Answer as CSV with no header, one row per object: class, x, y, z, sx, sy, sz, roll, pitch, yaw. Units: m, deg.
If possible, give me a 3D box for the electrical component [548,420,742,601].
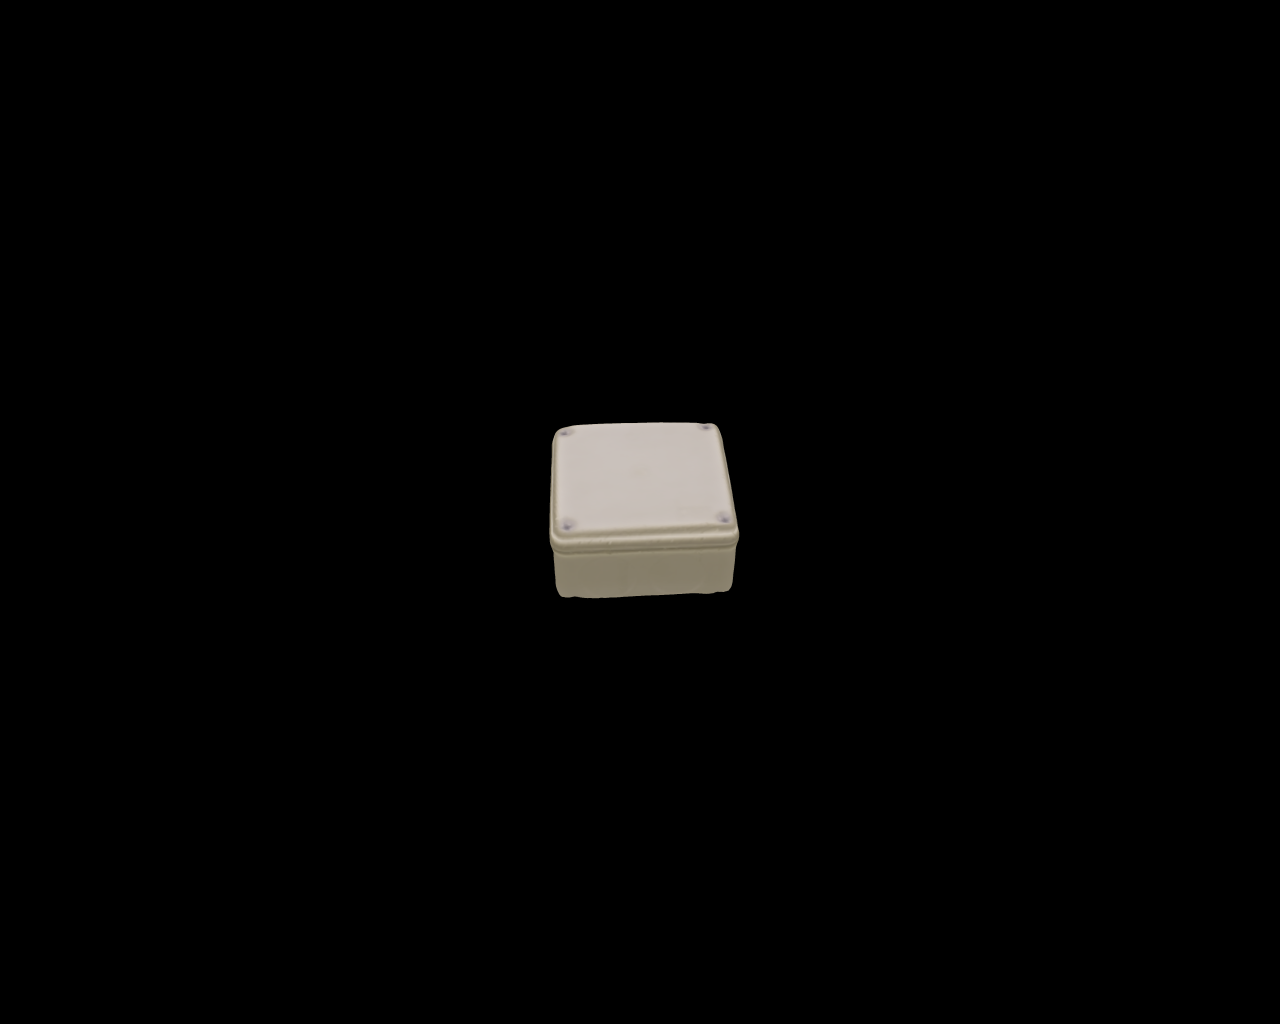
electrical component,0.001,-0.003,0.650,0.109,0.056,0.109,-2,40,-2
